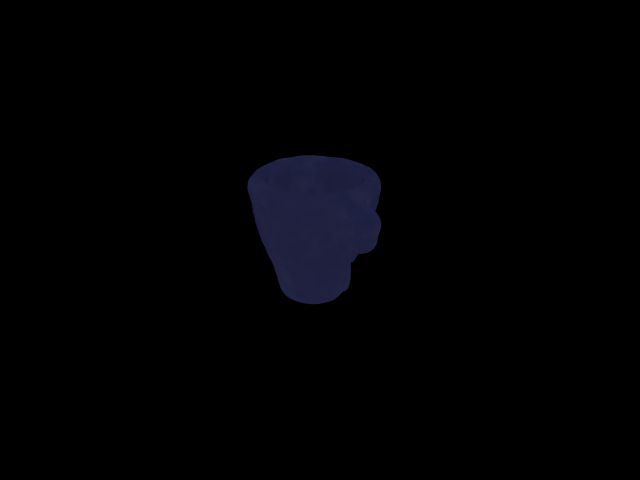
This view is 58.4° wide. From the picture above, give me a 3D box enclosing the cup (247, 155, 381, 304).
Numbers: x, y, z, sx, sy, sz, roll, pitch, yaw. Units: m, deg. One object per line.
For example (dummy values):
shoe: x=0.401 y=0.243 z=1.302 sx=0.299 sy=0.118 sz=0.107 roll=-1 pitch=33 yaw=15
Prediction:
cup: x=0.004 y=0.001 z=0.400 sx=0.092 sy=0.095 sz=0.117 roll=-15 pitch=30 yaw=-28
